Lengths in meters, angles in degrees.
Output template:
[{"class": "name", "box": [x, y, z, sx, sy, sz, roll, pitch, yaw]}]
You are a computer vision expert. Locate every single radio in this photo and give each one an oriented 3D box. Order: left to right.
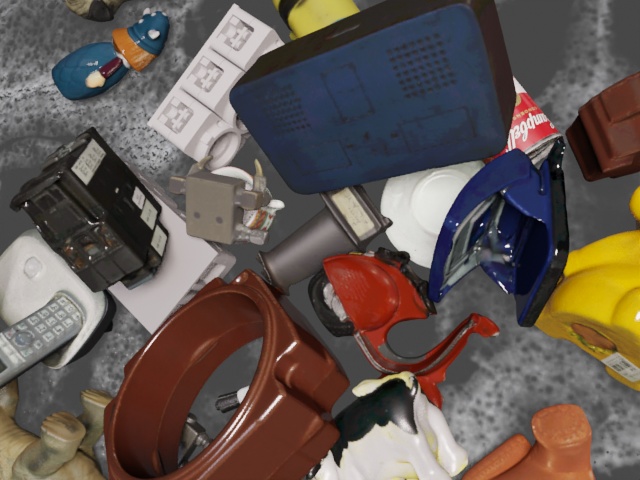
[{"class": "radio", "box": [0.046, -0.122, 0.469, 0.230, 0.131, 0.073, -8, 39, 35]}]

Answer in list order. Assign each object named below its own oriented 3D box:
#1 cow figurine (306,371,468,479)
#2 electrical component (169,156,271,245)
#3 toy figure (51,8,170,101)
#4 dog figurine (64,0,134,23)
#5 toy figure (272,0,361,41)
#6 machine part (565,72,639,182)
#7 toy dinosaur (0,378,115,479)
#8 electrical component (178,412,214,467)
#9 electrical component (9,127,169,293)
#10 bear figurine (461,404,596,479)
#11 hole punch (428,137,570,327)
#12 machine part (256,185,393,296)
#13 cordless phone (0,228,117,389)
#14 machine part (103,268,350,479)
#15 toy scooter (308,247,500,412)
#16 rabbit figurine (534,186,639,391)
[{"class": "cow figurine", "box": [0.031, 0.175, 0.451, 0.167, 0.068, 0.098, -34, 79, 36]}, {"class": "electrical component", "box": [-0.095, -0.040, 0.523, 0.102, 0.045, 0.078, 6, 113, 18]}, {"class": "toy figure", "box": [-0.242, -0.220, 0.640, 0.154, 0.058, 0.064, -26, 82, 5]}, {"class": "dog figurine", "box": [-0.202, -0.312, 0.633, 0.172, 0.121, 0.190, 47, 109, 20]}, {"class": "toy figure", "box": [0.016, -0.210, 0.551, 0.082, 0.089, 0.180, -27, 73, 3]}, {"class": "machine part", "box": [0.289, -0.098, 0.422, 0.179, 0.179, 0.056, -18, 81, 12]}, {"class": "toy dinosaur", "box": [-0.284, 0.255, 0.557, 0.472, 0.105, 0.198, 21, 96, 20]}, {"class": "electrical component", "box": [-0.152, 0.211, 0.565, 0.094, 0.021, 0.063, 31, 90, 18]}, {"class": "electrical component", "box": [-0.198, -0.021, 0.491, 0.058, 0.115, 0.134, -27, 119, 11]}, {"class": "bear figurine", "box": [0.129, 0.221, 0.439, 0.196, 0.131, 0.120, -12, 52, 9]}, {"class": "hole punch", "box": [0.145, -0.006, 0.444, 0.092, 0.142, 0.116, 10, 50, 14]}, {"class": "machine part", "box": [-0.001, -0.002, 0.552, 0.139, 0.039, 0.084, -39, 82, 4]}, {"class": "cordless phone", "box": [-0.321, 0.086, 0.547, 0.147, 0.088, 0.184, 39, 51, 17]}, {"class": "machine part", "box": [-0.090, 0.136, 0.471, 0.201, 0.087, 0.202, -44, 35, -1]}, {"class": "toy scooter", "box": [0.081, 0.076, 0.497, 0.135, 0.075, 0.184, -32, 78, 9]}, {"class": "rabbit figurine", "box": [0.266, 0.013, 0.433, 0.122, 0.162, 0.173, 37, 74, 29]}]
